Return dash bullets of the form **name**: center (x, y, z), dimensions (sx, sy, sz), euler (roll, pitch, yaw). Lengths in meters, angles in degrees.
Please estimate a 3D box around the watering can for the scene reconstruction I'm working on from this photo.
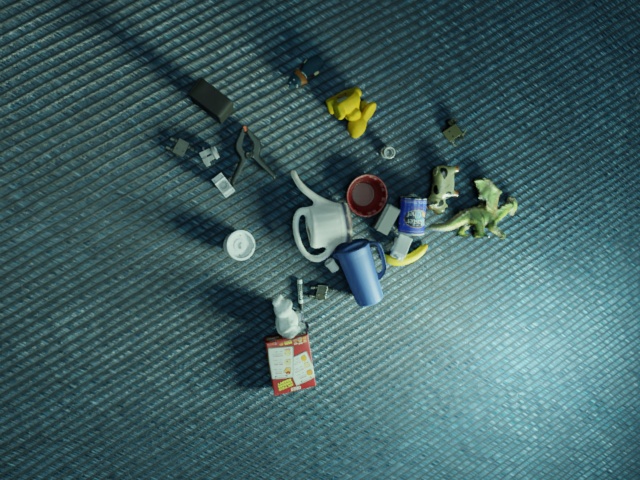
- **watering can**: center (0.006, -0.095, 1.894), dimensions (0.225, 0.346, 0.104), euler (-9, 7, -13)

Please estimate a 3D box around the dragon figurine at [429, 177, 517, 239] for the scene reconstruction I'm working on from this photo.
- **dragon figurine**: center (0.623, -0.127, 2.035), dimensions (0.410, 0.243, 0.122), euler (8, -2, -23)

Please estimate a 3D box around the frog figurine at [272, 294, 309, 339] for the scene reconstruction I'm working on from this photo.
- **frog figurine**: center (-0.132, 0.282, 1.888), dimensions (0.121, 0.141, 0.157), euler (-32, -53, 22)
